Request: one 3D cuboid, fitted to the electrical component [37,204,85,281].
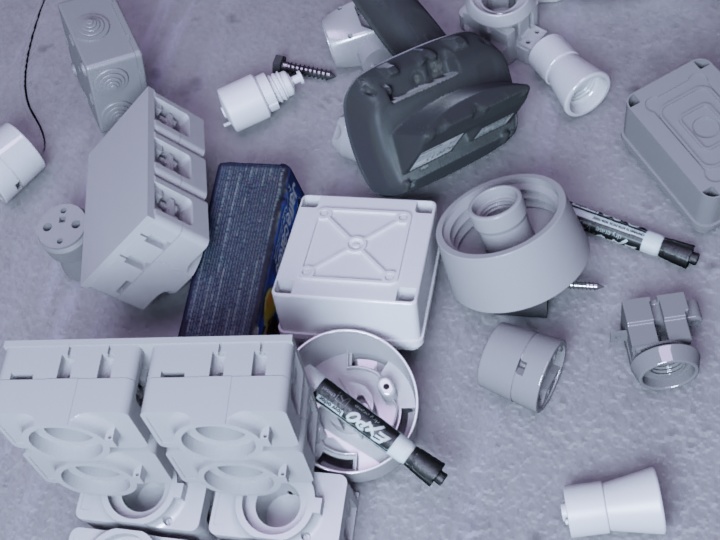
[{"bbox_3d":[-0.231,-0.022,0.872,0.045,0.055,0.045,-4,63,8],"label":"electrical component"}]

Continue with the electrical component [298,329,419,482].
[{"bbox_3d":[-0.006,0.099,0.765,0.099,0.064,0.099,-4,63,8],"label":"electrical component"}]

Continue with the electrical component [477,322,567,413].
[{"bbox_3d":[0.115,0.068,0.767,0.047,0.055,0.055,20,68,23],"label":"electrical component"}]

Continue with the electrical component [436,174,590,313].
[{"bbox_3d":[0.108,-0.027,0.787,0.108,0.060,0.108,-18,34,13],"label":"electrical component"}]

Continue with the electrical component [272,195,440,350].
[{"bbox_3d":[0.000,0.000,0.805,0.109,0.056,0.108,4,48,12],"label":"electrical component"}]

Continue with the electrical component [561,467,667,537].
[{"bbox_3d":[0.168,0.158,0.719,0.065,0.044,0.044,-10,62,10],"label":"electrical component"}]

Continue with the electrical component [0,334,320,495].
[{"bbox_3d":[-0.128,0.096,0.694,0.186,0.105,0.060,-2,55,8],"label":"electrical component"}]

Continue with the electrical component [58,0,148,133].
[{"bbox_3d":[-0.220,-0.179,0.927,0.048,0.099,0.099,-20,61,-15],"label":"electrical component"}]

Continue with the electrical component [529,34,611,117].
[{"bbox_3d":[0.169,-0.163,0.883,0.044,0.044,0.065,-30,57,-6],"label":"electrical component"}]

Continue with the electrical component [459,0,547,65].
[{"bbox_3d":[0.119,-0.216,0.909,0.078,0.057,0.058,34,73,23],"label":"electrical component"}]

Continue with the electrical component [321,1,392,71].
[{"bbox_3d":[0.014,-0.193,0.923,0.077,0.043,0.079,-18,62,0],"label":"electrical component"}]

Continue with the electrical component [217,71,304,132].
[{"bbox_3d":[-0.085,-0.149,0.919,0.078,0.040,0.040,-25,62,-3],"label":"electrical component"}]

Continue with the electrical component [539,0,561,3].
[{"bbox_3d":[0.209,-0.296,0.932,0.186,0.060,0.105,-1,63,9],"label":"electrical component"}]

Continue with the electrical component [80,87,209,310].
[{"bbox_3d":[-0.164,-0.055,0.840,0.089,0.062,0.150,-41,39,29],"label":"electrical component"}]

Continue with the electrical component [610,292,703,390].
[{"bbox_3d":[0.213,0.051,0.763,0.066,0.048,0.055,-8,55,6],"label":"electrical component"}]

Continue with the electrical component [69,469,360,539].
[{"bbox_3d":[-0.103,0.188,0.738,0.186,0.060,0.105,3,64,11],"label":"electrical component"}]

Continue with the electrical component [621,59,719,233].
[{"bbox_3d":[0.261,-0.094,0.821,0.078,0.057,0.113,-29,62,-5],"label":"electrical component"}]

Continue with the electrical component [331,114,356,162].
[{"bbox_3d":[0.012,-0.105,0.879,0.062,0.043,0.043,25,70,19],"label":"electrical component"}]

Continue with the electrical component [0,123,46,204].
[{"bbox_3d":[-0.304,-0.093,0.922,0.055,0.055,0.047,38,71,24],"label":"electrical component"}]
